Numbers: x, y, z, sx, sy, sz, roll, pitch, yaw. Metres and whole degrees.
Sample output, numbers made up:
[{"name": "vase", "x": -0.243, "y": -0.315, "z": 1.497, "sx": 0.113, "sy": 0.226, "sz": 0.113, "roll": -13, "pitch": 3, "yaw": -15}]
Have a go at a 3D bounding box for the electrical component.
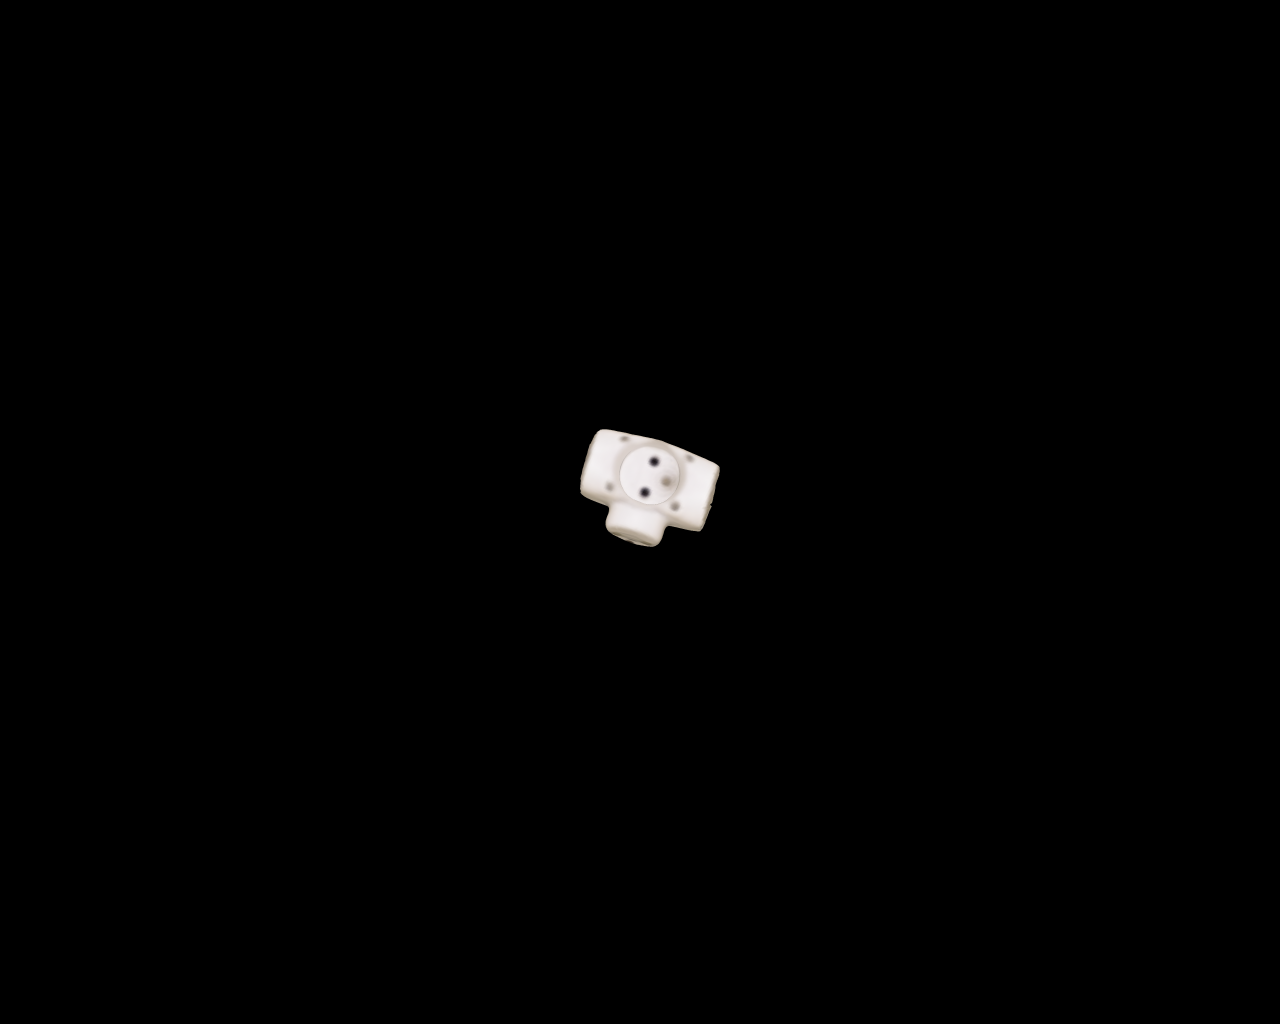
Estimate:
[{"name": "electrical component", "x": 0.001, "y": -0.003, "z": 0.650, "sx": 0.077, "sy": 0.079, "sz": 0.044, "roll": 18, "pitch": -11, "yaw": 4}]
